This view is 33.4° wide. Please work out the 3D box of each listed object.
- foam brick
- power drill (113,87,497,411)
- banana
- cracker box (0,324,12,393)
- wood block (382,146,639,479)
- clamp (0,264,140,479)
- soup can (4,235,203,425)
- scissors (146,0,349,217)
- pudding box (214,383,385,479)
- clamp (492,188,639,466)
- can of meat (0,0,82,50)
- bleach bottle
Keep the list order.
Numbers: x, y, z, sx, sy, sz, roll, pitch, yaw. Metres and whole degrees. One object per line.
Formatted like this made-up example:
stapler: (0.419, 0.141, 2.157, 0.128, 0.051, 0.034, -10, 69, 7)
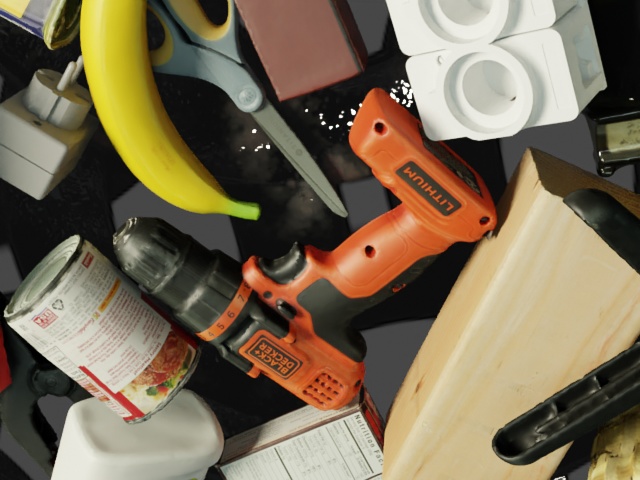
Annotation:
foam brick: (-0.011, -0.125, 0.603, 0.051, 0.053, 0.078, -21, 106, 13)
power drill: (-0.004, 0.001, 0.636, 0.184, 0.057, 0.188, 36, 114, -22)
banana: (-0.099, -0.086, 0.622, 0.069, 0.037, 0.197, -19, 124, 5)
cracker box: (-0.286, -0.001, 0.637, 0.164, 0.072, 0.214, 10, 120, 23)
wood block: (0.120, 0.062, 0.640, 0.090, 0.090, 0.206, 24, 112, -4)
clamp: (-0.166, 0.080, 0.707, 0.120, 0.039, 0.171, -6, 114, 5)
soup can: (-0.131, 0.054, 0.646, 0.069, 0.068, 0.102, -38, 111, 18)
scissors: (-0.063, -0.088, 0.643, 0.096, 0.016, 0.201, -18, 109, 15)
pudding box: (-0.001, 0.159, 0.719, 0.113, 0.039, 0.090, -24, 105, 12)
clamp: (0.196, 0.038, 0.559, 0.209, 0.036, 0.165, -7, 124, -15)
can of meat: (-0.163, -0.172, 0.599, 0.084, 0.057, 0.102, 28, 111, -3)
bleach bottle: (-0.146, 0.219, 0.738, 0.102, 0.068, 0.251, -1, 125, -31)
